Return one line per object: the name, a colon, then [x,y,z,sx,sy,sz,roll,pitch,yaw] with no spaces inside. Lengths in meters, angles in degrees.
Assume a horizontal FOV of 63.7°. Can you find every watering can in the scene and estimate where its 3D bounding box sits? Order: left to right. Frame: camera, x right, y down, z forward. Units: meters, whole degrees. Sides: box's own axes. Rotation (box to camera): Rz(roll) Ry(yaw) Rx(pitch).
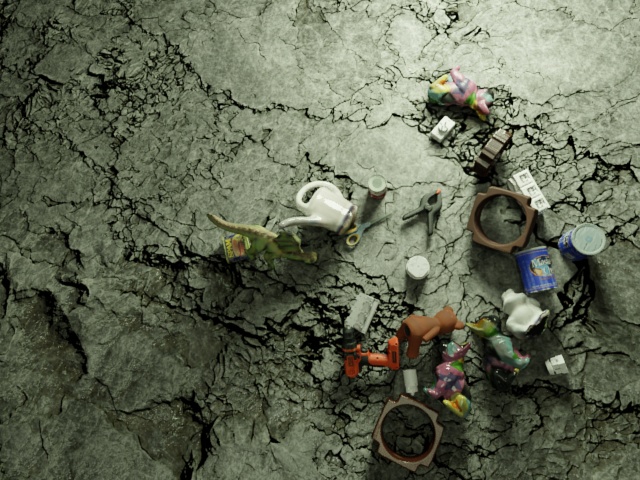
watering can: [0.005,-0.089,1.777,0.225,0.101,0.355,29,41,5]

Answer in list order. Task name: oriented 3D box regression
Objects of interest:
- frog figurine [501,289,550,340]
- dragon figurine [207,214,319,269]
frog figurine: [0.661,0.245,1.698,0.137,0.121,0.162,-52,41,3]
dragon figurine: [-0.166,-0.006,1.754,0.241,0.406,0.124,-14,55,44]
